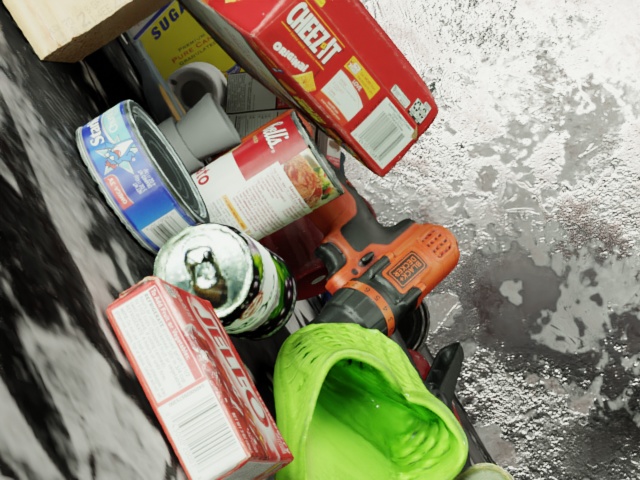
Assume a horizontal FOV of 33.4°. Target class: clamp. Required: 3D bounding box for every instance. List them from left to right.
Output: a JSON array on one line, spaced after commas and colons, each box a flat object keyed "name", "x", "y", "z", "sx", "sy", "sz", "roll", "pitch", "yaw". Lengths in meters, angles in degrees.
[{"name": "clamp", "x": 0.087, "y": 0.135, "z": 0.860, "sx": 0.164, "sy": 0.036, "sz": 0.210, "roll": 31, "pitch": 36, "yaw": -45}]

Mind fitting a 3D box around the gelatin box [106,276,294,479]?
[{"name": "gelatin box", "x": -0.051, "y": 0.063, "z": 0.466, "sx": 0.089, "sy": 0.030, "sz": 0.073, "roll": 60, "pitch": 5, "yaw": 17}]

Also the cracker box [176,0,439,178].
[{"name": "cracker box", "x": -0.031, "y": -0.154, "z": 0.747, "sx": 0.164, "sy": 0.072, "sz": 0.214, "roll": 42, "pitch": 1, "yaw": -45}]

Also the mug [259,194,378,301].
[{"name": "mug", "x": -0.005, "y": -0.003, "z": 0.914, "sx": 0.081, "sy": 0.117, "sz": 0.093, "roll": 65, "pitch": -21, "yaw": 18}]

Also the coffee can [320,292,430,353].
[{"name": "coffee can", "x": 0.055, "y": 0.067, "z": 1.120, "sx": 0.103, "sy": 0.103, "sz": 0.140, "roll": 57, "pitch": 5, "yaw": -14}]

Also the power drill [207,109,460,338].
[{"name": "power drill", "x": -0.005, "y": 0.001, "z": 0.819, "sx": 0.188, "sy": 0.184, "sz": 0.057, "roll": 46, "pitch": -37, "yaw": 8}]

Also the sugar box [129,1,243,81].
[{"name": "sugar box", "x": -0.121, "y": -0.189, "z": 1.003, "sx": 0.176, "sy": 0.093, "sz": 0.048, "roll": 57, "pitch": 4, "yaw": -7}]

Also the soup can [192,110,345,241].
[{"name": "soup can", "x": -0.043, "y": -0.035, "z": 0.745, "sx": 0.068, "sy": 0.102, "sz": 0.068, "roll": 58, "pitch": 5, "yaw": -8}]

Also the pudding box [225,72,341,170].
[{"name": "pudding box", "x": -0.034, "y": -0.104, "z": 0.936, "sx": 0.039, "sy": 0.114, "sz": 0.090, "roll": 8, "pitch": 84, "yaw": -51}]

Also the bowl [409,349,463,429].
[{"name": "bowl", "x": 0.086, "y": 0.155, "z": 0.980, "sx": 0.162, "sy": 0.055, "sz": 0.162, "roll": 61, "pitch": -7, "yaw": 12}]

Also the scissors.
[{"name": "scissors", "x": -0.152, "y": -0.151, "z": 0.892, "sx": 0.202, "sy": 0.016, "sz": 0.096, "roll": 58, "pitch": 4, "yaw": -5}]

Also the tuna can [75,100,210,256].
[{"name": "tuna can", "x": -0.097, "y": -0.035, "z": 0.595, "sx": 0.086, "sy": 0.034, "sz": 0.086, "roll": 58, "pitch": 4, "yaw": -8}]

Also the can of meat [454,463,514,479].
[{"name": "can of meat", "x": 0.083, "y": 0.186, "z": 0.653, "sx": 0.057, "sy": 0.102, "sz": 0.084, "roll": 61, "pitch": 3, "yaw": 24}]

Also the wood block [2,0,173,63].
[{"name": "wood block", "x": -0.174, "y": -0.216, "z": 0.626, "sx": 0.206, "sy": 0.090, "sz": 0.091, "roll": 58, "pitch": 6, "yaw": -6}]
